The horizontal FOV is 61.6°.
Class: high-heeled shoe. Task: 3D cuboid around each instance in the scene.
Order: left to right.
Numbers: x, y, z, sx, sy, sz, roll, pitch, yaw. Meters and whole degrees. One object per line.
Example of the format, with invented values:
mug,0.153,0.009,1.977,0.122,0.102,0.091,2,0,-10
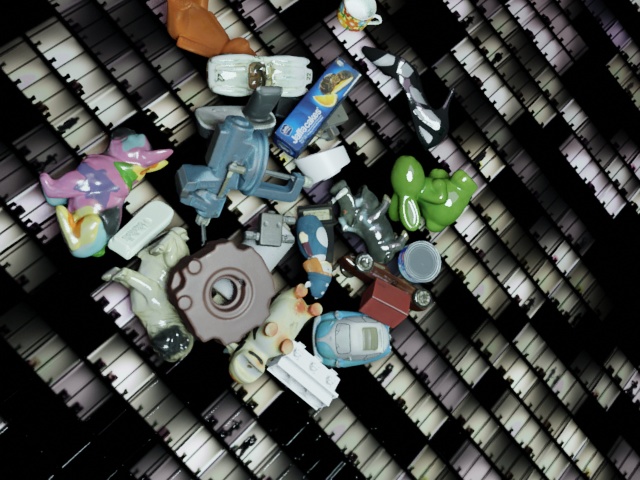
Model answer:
high-heeled shoe,0.174,-0.305,1.159,0.249,0.086,0.145,30,105,6

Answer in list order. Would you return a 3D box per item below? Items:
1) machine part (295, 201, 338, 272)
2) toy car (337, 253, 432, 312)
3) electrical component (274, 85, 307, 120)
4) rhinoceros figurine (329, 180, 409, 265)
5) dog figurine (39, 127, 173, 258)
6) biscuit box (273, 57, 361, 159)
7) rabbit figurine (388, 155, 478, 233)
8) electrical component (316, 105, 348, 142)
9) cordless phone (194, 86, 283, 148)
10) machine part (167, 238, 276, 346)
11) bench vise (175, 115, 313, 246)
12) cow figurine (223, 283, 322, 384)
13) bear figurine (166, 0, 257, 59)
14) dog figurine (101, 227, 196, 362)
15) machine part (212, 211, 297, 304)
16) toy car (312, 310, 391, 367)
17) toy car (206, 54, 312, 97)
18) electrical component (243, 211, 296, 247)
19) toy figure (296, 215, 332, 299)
machine part,-0.002,-0.003,1.046,0.084,0.039,0.138,-8,88,0
toy car,0.128,0.080,1.058,0.202,0.089,0.053,32,73,-10
electrical component,-0.065,-0.291,1.073,0.075,0.048,0.119,12,79,-15
rhinoceros figurine,0.093,-0.040,1.078,0.112,0.073,0.190,-35,94,-11
dog figurine,-0.350,-0.087,0.920,0.219,0.108,0.191,-25,89,-22
biscuit box,-0.007,-0.251,1.029,0.059,0.063,0.202,38,79,-3
rabbit figurine,0.202,-0.099,1.098,0.170,0.121,0.159,29,95,-26
electrical component,0.010,-0.254,1.096,0.078,0.045,0.102,-35,95,-40
cordless phone,-0.145,-0.229,0.964,0.147,0.184,0.088,-5,83,-19
machine part,-0.159,0.086,0.894,0.179,0.056,0.179,-2,93,-31
bench vise,-0.128,-0.105,0.969,0.240,0.129,0.223,9,112,-31
cow figurine,-0.095,0.172,0.964,0.085,0.127,0.195,47,56,-13
bear figurine,-0.187,-0.376,1.006,0.196,0.132,0.120,36,56,-3
dog figurine,-0.256,0.094,0.936,0.172,0.121,0.190,-40,109,-16
machine part,-0.126,0.041,0.986,0.079,0.079,0.243,41,73,-8
toy car,0.071,0.188,1.015,0.162,0.103,0.109,3,82,-16
toy car,-0.108,-0.302,0.989,0.202,0.056,0.073,-6,112,-22
electrical component,-0.089,-0.020,0.953,0.094,0.021,0.063,5,84,-23
toy figure,-0.010,0.030,0.980,0.064,0.058,0.154,2,62,-32
